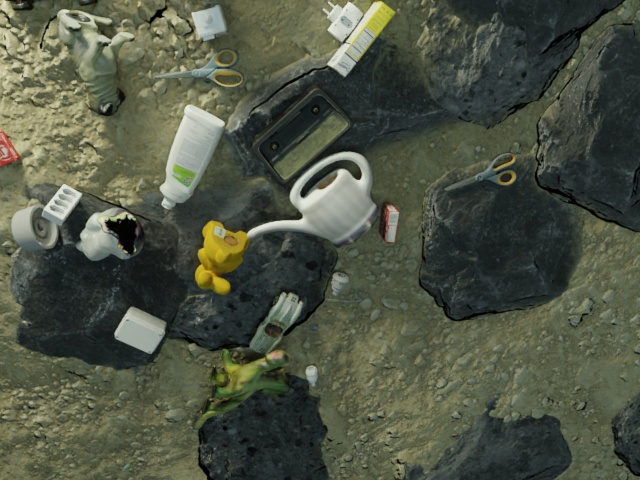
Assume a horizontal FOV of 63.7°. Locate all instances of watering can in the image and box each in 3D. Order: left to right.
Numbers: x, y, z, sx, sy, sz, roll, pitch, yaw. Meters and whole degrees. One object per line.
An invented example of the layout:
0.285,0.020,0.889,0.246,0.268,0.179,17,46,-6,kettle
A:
0.004,-0.065,1.295,0.346,0.106,0.222,-41,111,8,watering can

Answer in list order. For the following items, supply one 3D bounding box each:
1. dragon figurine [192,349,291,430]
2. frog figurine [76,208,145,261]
-0.201,0.429,1.457,0.242,0.125,0.401,12,129,-20,dragon figurine
-0.515,-0.004,1.268,0.158,0.125,0.136,-23,128,41,frog figurine
